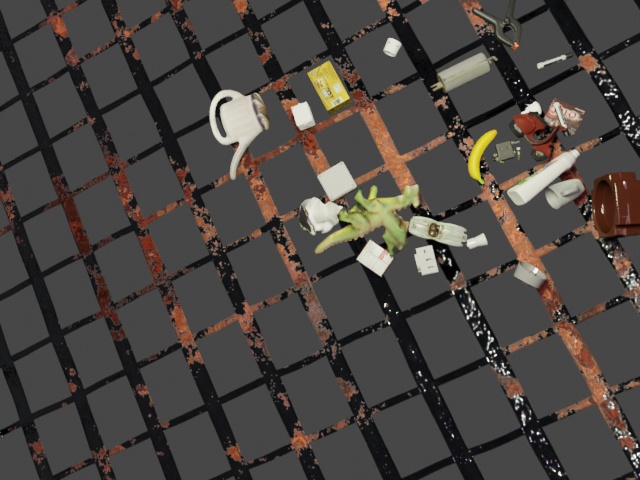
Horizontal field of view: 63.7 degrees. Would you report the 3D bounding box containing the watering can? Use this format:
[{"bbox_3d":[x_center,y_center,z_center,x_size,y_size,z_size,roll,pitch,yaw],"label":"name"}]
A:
[{"bbox_3d":[-0.292,-0.414,1.939,0.224,0.103,0.350,-18,82,9],"label":"watering can"}]

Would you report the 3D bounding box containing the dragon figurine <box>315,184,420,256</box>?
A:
[{"bbox_3d":[0.191,-0.045,1.793,0.245,0.121,0.409,40,95,16],"label":"dragon figurine"}]

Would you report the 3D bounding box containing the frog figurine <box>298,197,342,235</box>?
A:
[{"bbox_3d":[0.006,-0.094,1.866,0.161,0.121,0.138,-24,80,-28],"label":"frog figurine"}]
